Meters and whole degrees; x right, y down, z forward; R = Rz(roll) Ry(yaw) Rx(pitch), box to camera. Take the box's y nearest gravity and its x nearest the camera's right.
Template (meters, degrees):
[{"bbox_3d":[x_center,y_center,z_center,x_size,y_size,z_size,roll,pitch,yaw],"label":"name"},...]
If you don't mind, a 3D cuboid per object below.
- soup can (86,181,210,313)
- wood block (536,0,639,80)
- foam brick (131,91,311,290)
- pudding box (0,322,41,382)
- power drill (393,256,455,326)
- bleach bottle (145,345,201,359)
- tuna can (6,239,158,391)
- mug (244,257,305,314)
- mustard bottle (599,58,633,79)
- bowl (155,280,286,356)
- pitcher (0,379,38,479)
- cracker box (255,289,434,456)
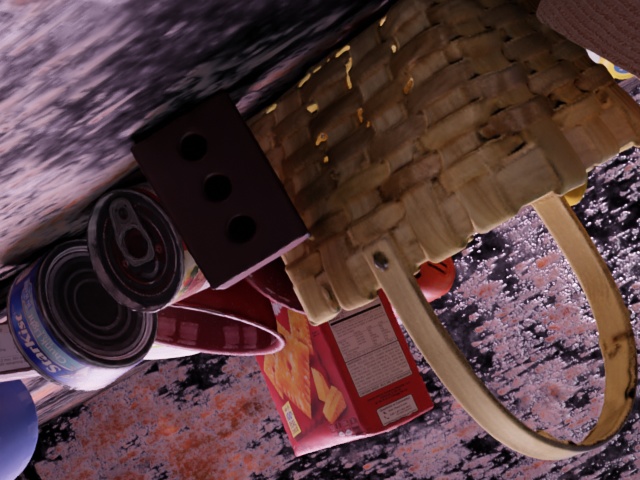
[{"bbox_3d":[-0.070,-0.007,0.599,0.069,0.068,0.102,-32,176,38],"label":"soup can"},{"bbox_3d":[0.199,-0.118,0.526,0.205,0.090,0.091,-8,131,-57],"label":"wood block"},{"bbox_3d":[-0.045,-0.022,0.505,0.053,0.078,0.051,-31,176,1],"label":"foam brick"},{"bbox_3d":[-0.191,0.073,0.714,0.113,0.039,0.090,-12,174,7],"label":"pudding box"},{"bbox_3d":[0.069,-0.009,0.939,0.185,0.057,0.187,-31,-142,56],"label":"power drill"},{"bbox_3d":[-0.164,0.080,1.050,0.102,0.068,0.251,-7,173,-4],"label":"bleach bottle"},{"bbox_3d":[-0.138,0.043,0.629,0.034,0.086,0.086,-34,174,35],"label":"tuna can"},{"bbox_3d":[-0.005,0.001,0.755,0.081,0.093,0.117,-58,150,-28],"label":"mug"},{"bbox_3d":[0.301,-0.193,0.970,0.096,0.058,0.192,-21,174,-25],"label":"mustard bottle"},{"bbox_3d":[-0.103,0.046,0.838,0.162,0.055,0.162,8,162,2],"label":"bowl"},{"bbox_3d":[-0.295,0.149,0.708,0.145,0.149,0.242,-45,177,10],"label":"pitcher"},{"bbox_3d":[-0.009,0.063,0.883,0.072,0.214,0.164,-21,173,-25],"label":"cracker box"}]
